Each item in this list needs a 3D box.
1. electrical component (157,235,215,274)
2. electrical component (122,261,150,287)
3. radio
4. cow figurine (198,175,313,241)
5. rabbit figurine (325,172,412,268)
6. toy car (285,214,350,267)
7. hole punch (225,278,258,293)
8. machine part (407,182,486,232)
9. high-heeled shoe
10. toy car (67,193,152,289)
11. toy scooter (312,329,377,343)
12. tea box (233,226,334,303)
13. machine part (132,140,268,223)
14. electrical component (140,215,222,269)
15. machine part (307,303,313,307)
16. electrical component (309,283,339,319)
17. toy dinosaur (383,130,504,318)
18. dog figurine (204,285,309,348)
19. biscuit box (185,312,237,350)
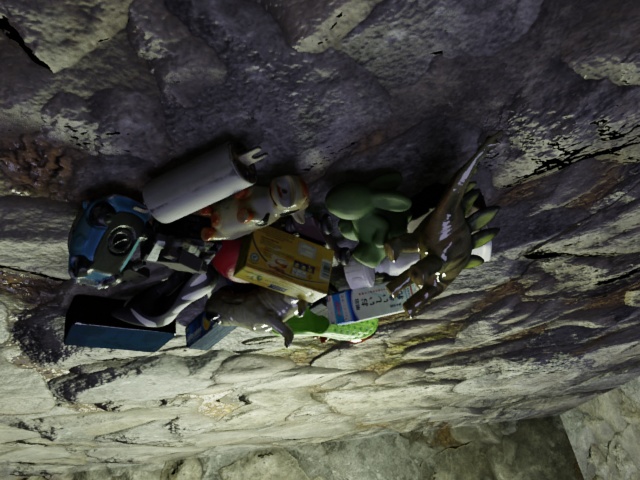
[{"bbox_3d":[-0.237,0.029,0.947,0.078,0.045,0.102,1,159,42],"label":"electrical component"},{"bbox_3d":[-0.381,0.068,1.094,0.094,0.021,0.063,-25,146,22],"label":"electrical component"},{"bbox_3d":[-0.460,0.197,1.236,0.229,0.073,0.131,14,142,-32],"label":"radio"},{"bbox_3d":[-0.099,-0.054,0.910,0.195,0.085,0.127,-22,166,35],"label":"cow figurine"},{"bbox_3d":[0.087,-0.047,0.953,0.159,0.121,0.170,-31,141,20],"label":"rabbit figurine"},{"bbox_3d":[-0.002,-0.003,1.060,0.089,0.053,0.202,2,152,21],"label":"toy car"},{"bbox_3d":[-0.151,0.129,1.202,0.142,0.092,0.115,-11,153,-6],"label":"hole punch"},{"bbox_3d":[0.241,-0.044,1.062,0.179,0.056,0.179,-6,149,-4],"label":"machine part"},{"bbox_3d":[-0.333,0.109,1.125,0.249,0.086,0.145,-12,146,-5],"label":"high-heeled shoe"},{"bbox_3d":[-0.364,-0.006,0.896,0.103,0.161,0.109,24,177,35],"label":"toy car"},{"bbox_3d":[0.055,0.243,1.457,0.184,0.075,0.135,18,139,-33],"label":"toy scooter"},{"bbox_3d":[-0.066,0.044,1.010,0.169,0.098,0.068,22,151,-19],"label":"tea box"},{"bbox_3d":[-0.189,-0.089,0.842,0.243,0.079,0.079,-23,146,19],"label":"machine part"},{"bbox_3d":[-0.254,0.006,0.997,0.134,0.058,0.115,12,144,-32],"label":"electrical component"},{"bbox_3d":[-0.068,0.159,1.242,0.084,0.039,0.139,-14,164,-30],"label":"machine part"},{"bbox_3d":[0.006,0.136,1.267,0.119,0.075,0.048,40,131,-18],"label":"electrical component"},{"bbox_3d":[0.216,0.002,0.945,0.198,0.105,0.470,-31,154,-16],"label":"toy dinosaur"},{"bbox_3d":[-0.122,0.114,1.090,0.191,0.172,0.121,25,163,-1],"label":"dog figurine"},{"bbox_3d":[-0.261,0.207,1.320,0.063,0.059,0.202,14,141,-37],"label":"biscuit box"}]
